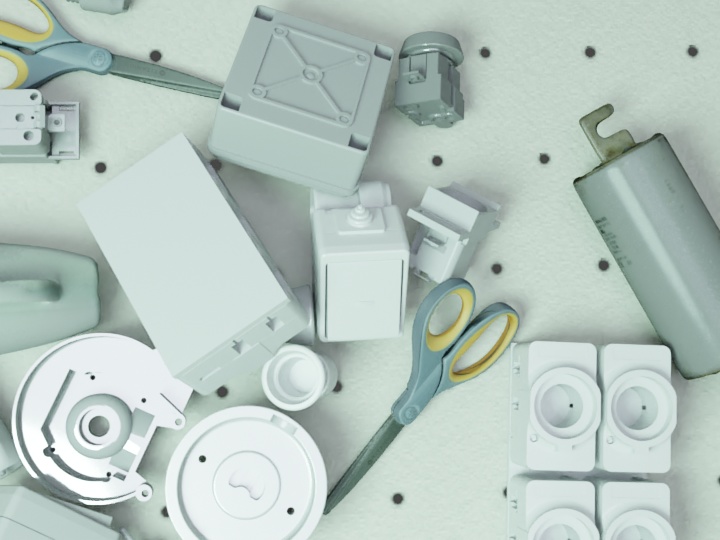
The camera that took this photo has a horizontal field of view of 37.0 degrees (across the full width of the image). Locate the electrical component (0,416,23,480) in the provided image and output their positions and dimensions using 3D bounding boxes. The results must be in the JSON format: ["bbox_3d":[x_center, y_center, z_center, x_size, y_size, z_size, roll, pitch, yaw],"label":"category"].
[{"bbox_3d":[-0.282,0.119,0.734,0.079,0.044,0.077,-33,84,1],"label":"electrical component"}]

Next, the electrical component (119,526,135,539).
[{"bbox_3d":[-0.149,0.212,0.738,0.083,0.047,0.075,-39,85,-8],"label":"electrical component"}]

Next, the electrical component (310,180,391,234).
[{"bbox_3d":[-0.007,-0.043,0.780,0.055,0.045,0.045,-2,85,-7],"label":"electrical component"}]

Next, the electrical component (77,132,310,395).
[{"bbox_3d":[-0.111,-0.003,0.727,0.089,0.061,0.150,-34,65,0],"label":"electrical component"}]

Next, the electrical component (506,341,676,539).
[{"bbox_3d":[0.165,0.146,0.773,0.105,0.060,0.186,2,84,-6],"label":"electrical component"}]

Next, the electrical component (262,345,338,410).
[{"bbox_3d":[-0.039,0.074,0.755,0.044,0.065,0.044,-1,86,12],"label":"electrical component"}]

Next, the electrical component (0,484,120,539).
[{"bbox_3d":[-0.216,0.175,0.706,0.096,0.062,0.061,36,61,-29],"label":"electrical component"}]

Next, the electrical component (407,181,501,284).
[{"bbox_3d":[0.064,-0.025,0.773,0.042,0.081,0.063,29,110,21],"label":"electrical component"}]

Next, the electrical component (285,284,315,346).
[{"bbox_3d":[-0.062,0.034,0.767,0.055,0.045,0.045,-4,85,-6],"label":"electrical component"}]

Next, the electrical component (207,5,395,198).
[{"bbox_3d":[-0.040,-0.119,0.758,0.109,0.056,0.108,17,55,-4],"label":"electrical component"}]

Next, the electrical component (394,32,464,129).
[{"bbox_3d":[0.052,-0.141,0.792,0.048,0.066,0.055,-5,75,28],"label":"electrical component"}]

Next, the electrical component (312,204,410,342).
[{"bbox_3d":[0.000,0.000,0.745,0.062,0.061,0.096,-3,129,-6],"label":"electrical component"}]

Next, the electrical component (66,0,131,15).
[{"bbox_3d":[-0.197,-0.209,0.776,0.062,0.043,0.043,8,84,-3],"label":"electrical component"}]

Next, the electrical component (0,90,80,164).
[{"bbox_3d":[-0.239,-0.100,0.750,0.081,0.064,0.042,-1,84,-6],"label":"electrical component"}]

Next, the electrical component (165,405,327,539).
[{"bbox_3d":[-0.079,0.147,0.746,0.108,0.060,0.108,1,84,-6],"label":"electrical component"}]
